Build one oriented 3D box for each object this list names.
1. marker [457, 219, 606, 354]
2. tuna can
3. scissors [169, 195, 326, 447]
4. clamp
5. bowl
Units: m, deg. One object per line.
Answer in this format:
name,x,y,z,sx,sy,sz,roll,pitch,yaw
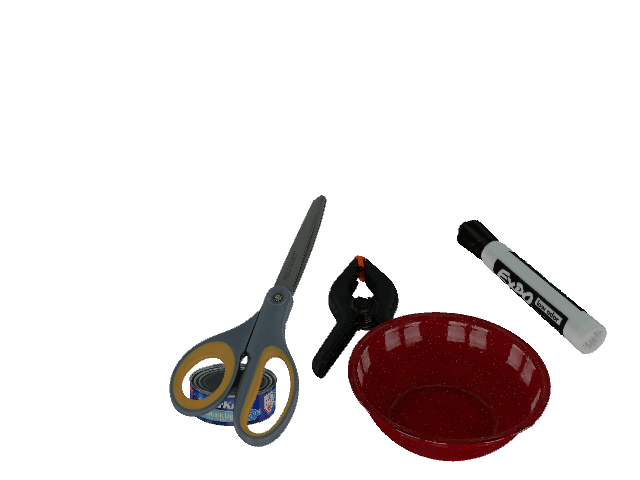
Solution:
marker,0.119,0.023,0.620,0.020,0.020,0.121,0,31,-35
tuna can,-0.086,0.151,1.048,0.086,0.034,0.086,2,14,-1
scissors,-0.049,0.049,0.743,0.096,0.201,0.016,0,-36,7
clamp,0.059,0.087,1.189,0.120,0.171,0.039,7,-43,3
bowl,0.102,0.127,0.865,0.162,0.055,0.162,1,34,-1
